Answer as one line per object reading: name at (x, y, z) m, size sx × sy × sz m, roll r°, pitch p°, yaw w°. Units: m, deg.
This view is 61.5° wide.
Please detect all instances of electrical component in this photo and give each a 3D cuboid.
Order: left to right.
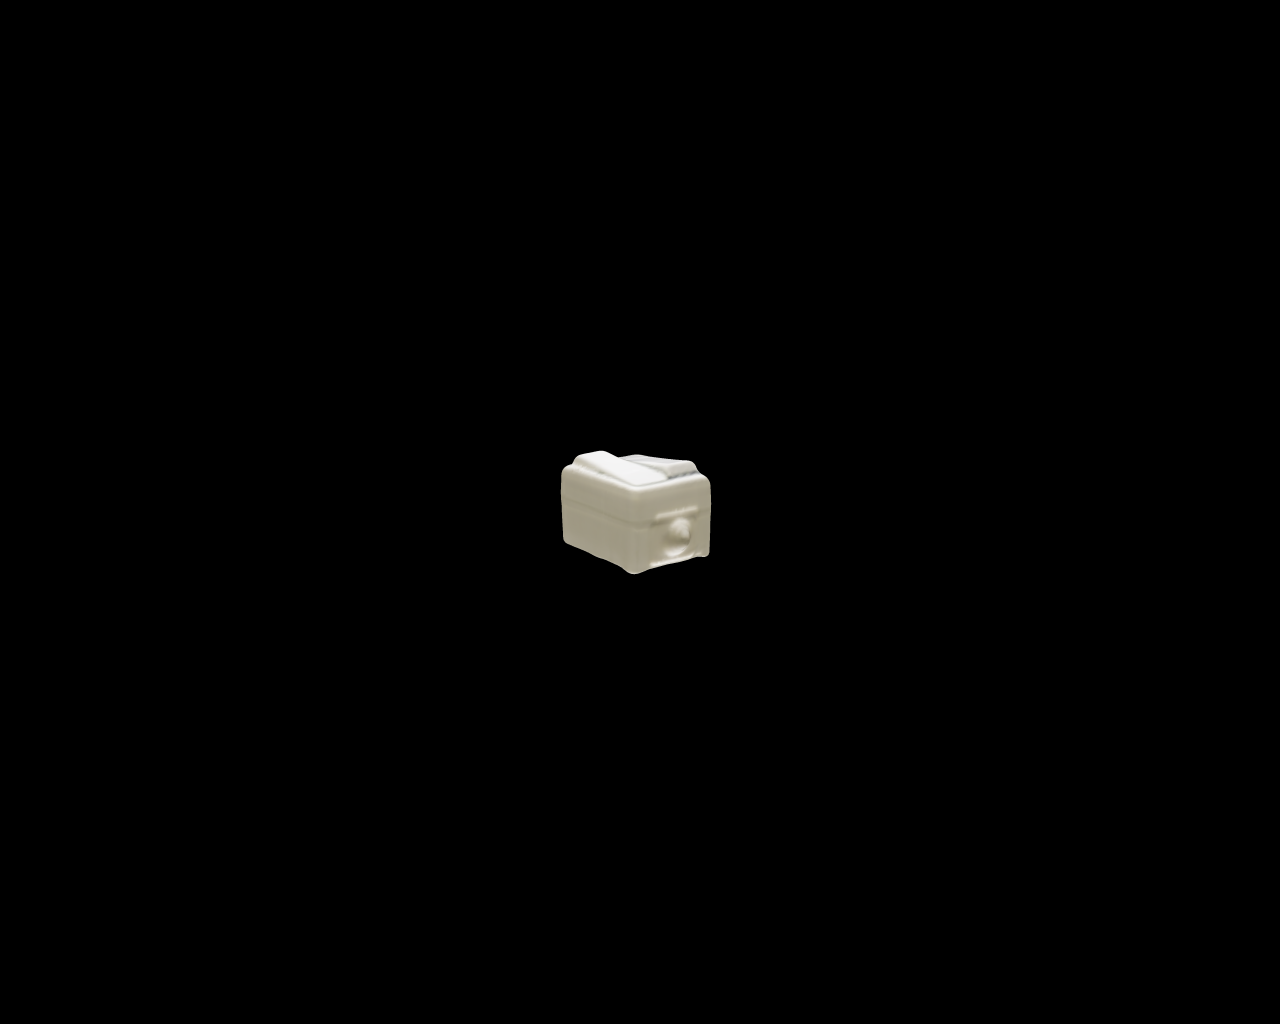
electrical component at (0.001, -0.003, 0.650) m, size 0.062 × 0.061 × 0.096 m, roll -11°, pitch 19°, yaw -34°
